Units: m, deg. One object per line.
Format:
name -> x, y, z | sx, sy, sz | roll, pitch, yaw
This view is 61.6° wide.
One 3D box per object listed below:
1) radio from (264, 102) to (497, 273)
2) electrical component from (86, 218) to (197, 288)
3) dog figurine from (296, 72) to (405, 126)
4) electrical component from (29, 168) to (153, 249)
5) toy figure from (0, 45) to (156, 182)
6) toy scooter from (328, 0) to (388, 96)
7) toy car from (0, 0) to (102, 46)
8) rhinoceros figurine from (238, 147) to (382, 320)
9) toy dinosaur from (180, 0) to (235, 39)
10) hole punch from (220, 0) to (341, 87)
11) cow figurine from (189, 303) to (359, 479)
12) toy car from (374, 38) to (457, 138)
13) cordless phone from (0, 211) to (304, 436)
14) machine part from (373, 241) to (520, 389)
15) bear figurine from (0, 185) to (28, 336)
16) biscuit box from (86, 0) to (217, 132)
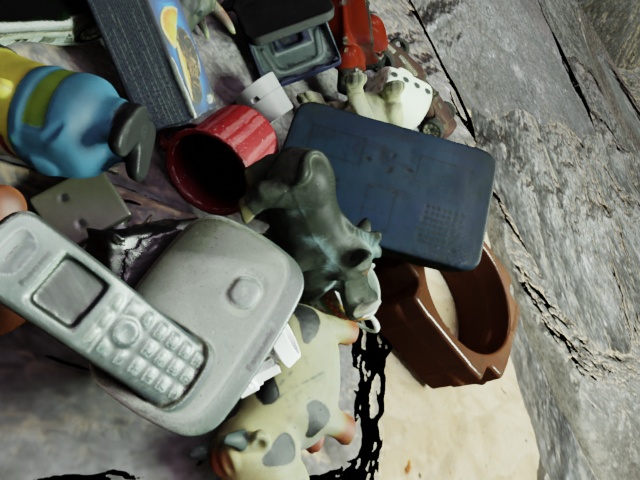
radio -> 0.064, -0.054, 0.577 | 0.230, 0.073, 0.131 | 15, 85, -2
electrical component -> -0.118, 0.040, 0.443 | 0.134, 0.058, 0.114 | -10, 105, -44
dog figurine -> 0.059, -0.100, 0.700 | 0.172, 0.121, 0.190 | -8, 88, -42
electrical component -> -0.191, -0.024, 0.452 | 0.078, 0.045, 0.102 | -41, 96, -18
toy figure -> -0.213, -0.096, 0.402 | 0.180, 0.082, 0.089 | 12, 39, 4
toy scooter -> 0.047, -0.292, 0.746 | 0.184, 0.075, 0.135 | -67, 148, -53
toy car -> -0.267, -0.205, 0.465 | 0.202, 0.056, 0.073 | -34, 99, -50
rhinoceros figurine -> -0.001, -0.001, 0.494 | 0.073, 0.112, 0.190 | -94, 164, -54
toy dinosaur -> -0.195, -0.396, 0.599 | 0.192, 0.131, 0.405 | 11, 52, -58
hole punch -> -0.041, -0.259, 0.664 | 0.092, 0.142, 0.116 | 68, 1, -57
cow figurine -> -0.034, 0.144, 0.477 | 0.127, 0.085, 0.195 | 30, 48, -27
toy car -> 0.162, -0.257, 0.900 | 0.202, 0.053, 0.089 | 52, 47, -11
cordless phone -> -0.110, 0.025, 0.352 | 0.184, 0.089, 0.146 | 49, 62, -33
machine part -> 0.161, 0.073, 0.697 | 0.201, 0.087, 0.201 | 49, 43, -12
bear figurine -> -0.256, 0.047, 0.316 | 0.132, 0.120, 0.196 | -1, 30, 0
biscuit box -> -0.166, -0.207, 0.497 | 0.059, 0.063, 0.202 | -64, 140, -61
